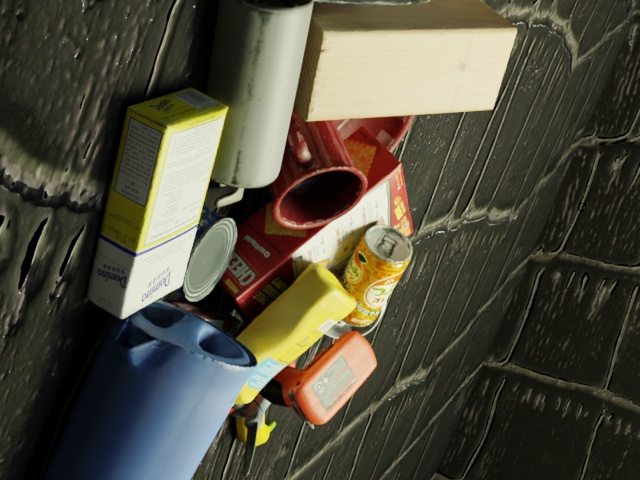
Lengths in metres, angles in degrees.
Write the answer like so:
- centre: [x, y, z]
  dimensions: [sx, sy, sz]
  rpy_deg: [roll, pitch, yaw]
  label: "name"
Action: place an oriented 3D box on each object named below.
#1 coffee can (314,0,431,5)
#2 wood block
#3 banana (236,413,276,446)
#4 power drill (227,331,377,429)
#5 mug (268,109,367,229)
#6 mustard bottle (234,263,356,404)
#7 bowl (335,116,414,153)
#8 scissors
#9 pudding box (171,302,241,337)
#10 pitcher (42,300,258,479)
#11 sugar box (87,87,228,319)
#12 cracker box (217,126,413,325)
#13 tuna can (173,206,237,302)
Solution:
- centre: [0.042, -0.268, 0.876]
  dimensions: [0.102, 0.103, 0.140]
  rpy_deg: [-18, 111, -65]
  label: "coffee can"
- centre: [0.067, -0.174, 0.997]
  dimensions: [0.205, 0.090, 0.091]
  rpy_deg: [-6, 127, -27]
  label: "wood block"
- centre: [-0.083, 0.209, 1.344]
  dimensions: [0.198, 0.037, 0.069]
  rpy_deg: [93, 13, -52]
  label: "banana"
- centre: [-0.025, 0.133, 1.176]
  dimensions: [0.184, 0.188, 0.057]
  rpy_deg: [-46, 114, -28]
  label: "power drill"
- centre: [-0.015, -0.075, 0.994]
  dimensions: [0.093, 0.081, 0.117]
  rpy_deg: [-24, 150, 3]
  label: "mug"
- centre: [-0.053, 0.107, 1.064]
  dimensions: [0.191, 0.058, 0.096]
  rpy_deg: [-43, 165, 4]
  label: "mustard bottle"
- centre: [0.026, -0.121, 1.126]
  dimensions: [0.162, 0.055, 0.162]
  rpy_deg: [-35, 154, -20]
  label: "bowl"
- centre: [-0.088, 0.204, 1.197]
  dimensions: [0.016, 0.096, 0.201]
  rpy_deg: [57, 29, -20]
  label: "scissors"
- centre: [-0.131, 0.110, 1.070]
  dimensions: [0.090, 0.039, 0.113]
  rpy_deg: [-64, 159, 4]
  label: "pudding box"
- centre: [-0.159, 0.180, 0.944]
  dimensions: [0.243, 0.149, 0.145]
  rpy_deg: [-63, -161, 6]
  label: "pitcher"
- centre: [-0.133, -0.030, 0.869]
  dimensions: [0.093, 0.048, 0.176]
  rpy_deg: [-31, 147, -58]
  label: "sugar box"
- centre: [-0.007, 0.001, 1.118]
  dimensions: [0.213, 0.072, 0.164]
  rpy_deg: [-39, 156, -8]
  label: "cracker box"
- centre: [-0.114, 0.012, 0.992]
  dimensions: [0.086, 0.034, 0.086]
  rpy_deg: [-53, 159, -31]
  label: "tuna can"
